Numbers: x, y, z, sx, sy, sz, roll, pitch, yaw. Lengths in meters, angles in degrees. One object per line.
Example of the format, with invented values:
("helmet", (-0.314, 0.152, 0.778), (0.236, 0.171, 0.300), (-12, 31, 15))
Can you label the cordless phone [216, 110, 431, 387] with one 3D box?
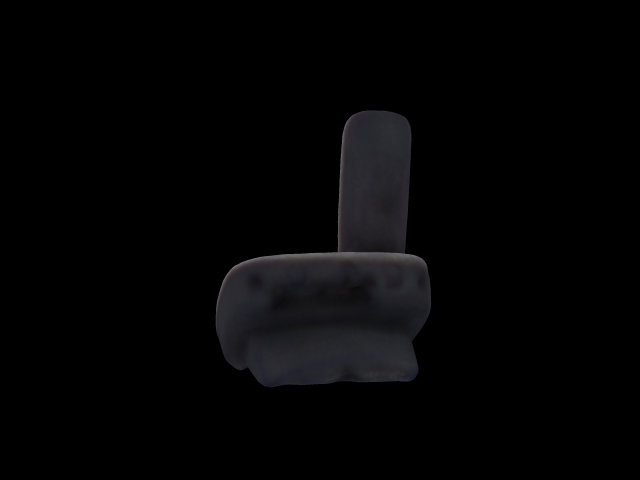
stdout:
("cordless phone", (0.004, 0.001, 0.400), (0.148, 0.185, 0.094), (0, 0, -23))
